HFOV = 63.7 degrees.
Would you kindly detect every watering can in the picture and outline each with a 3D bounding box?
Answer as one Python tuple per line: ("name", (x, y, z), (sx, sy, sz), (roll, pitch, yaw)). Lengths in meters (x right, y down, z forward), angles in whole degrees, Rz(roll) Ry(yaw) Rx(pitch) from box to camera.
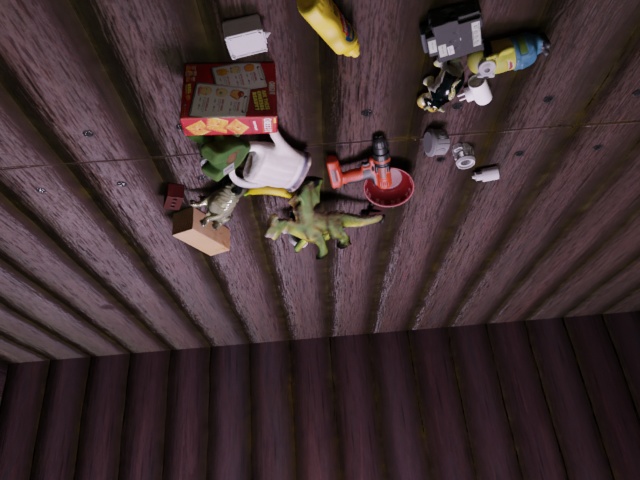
("watering can", (-0.123, -0.234, 1.451), (0.224, 0.106, 0.341), (9, 150, -28))

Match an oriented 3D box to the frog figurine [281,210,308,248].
("frog figurine", (-0.055, -0.034, 1.824), (0.122, 0.140, 0.157), (1, 156, 26))

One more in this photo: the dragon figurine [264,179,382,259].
("dragon figurine", (0.005, -0.085, 1.680), (0.413, 0.123, 0.238), (-27, 118, -17))
